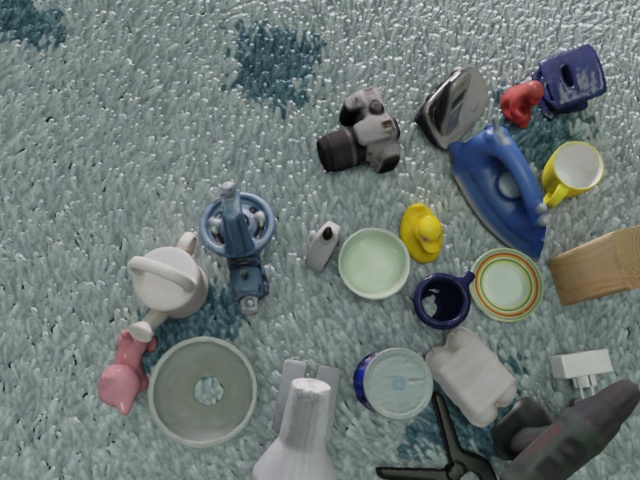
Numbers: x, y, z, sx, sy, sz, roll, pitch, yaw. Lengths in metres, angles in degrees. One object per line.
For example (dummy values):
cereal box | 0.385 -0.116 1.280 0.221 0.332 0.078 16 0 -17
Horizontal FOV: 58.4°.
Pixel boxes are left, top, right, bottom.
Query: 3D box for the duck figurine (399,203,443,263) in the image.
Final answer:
duck figurine | 0.180 -0.017 0.981 0.077 0.086 0.104 -10 78 -6

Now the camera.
camera | 0.061 -0.185 1.003 0.137 0.101 0.143 -18 79 -8

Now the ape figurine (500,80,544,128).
ape figurine | 0.376 -0.258 1.046 0.078 0.092 0.076 -39 82 -11

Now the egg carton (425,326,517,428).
egg carton | 0.247 0.222 0.940 0.107 0.069 0.150 -40 83 -11

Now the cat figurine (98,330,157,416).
cat figurine | -0.303 0.200 0.881 0.067 0.117 0.128 6 77 -2

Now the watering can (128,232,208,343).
watering can | -0.234 0.069 0.876 0.101 0.194 0.173 0 77 -4

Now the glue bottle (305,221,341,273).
glue bottle | 0.008 0.003 0.919 0.037 0.173 0.078 28 77 3

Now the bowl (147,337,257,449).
bowl | -0.181 0.238 0.903 0.167 0.074 0.167 1 77 -4

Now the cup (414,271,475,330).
cup | 0.202 0.097 0.952 0.118 0.095 0.091 -40 83 -11

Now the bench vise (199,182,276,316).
bench vise | -0.113 0.003 0.887 0.121 0.219 0.207 -27 80 -9

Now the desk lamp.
desk lamp | -0.028 0.280 0.833 0.118 0.213 0.203 9 77 -1

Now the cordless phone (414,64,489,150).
cordless phone | 0.245 -0.251 0.987 0.094 0.185 0.148 39 78 6

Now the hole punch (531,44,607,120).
hole punch | 0.459 -0.293 1.060 0.101 0.091 0.108 -12 78 -6

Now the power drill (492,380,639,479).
power drill | 0.348 0.291 0.860 0.230 0.208 0.075 -42 83 -11

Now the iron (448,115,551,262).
iron | 0.332 -0.088 0.979 0.119 0.141 0.258 -27 80 -9
